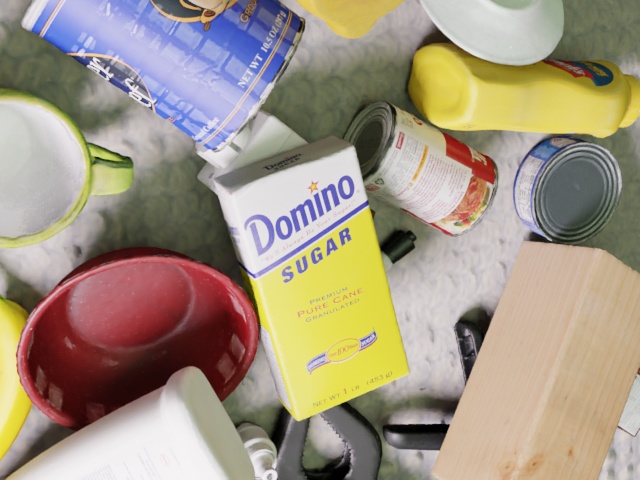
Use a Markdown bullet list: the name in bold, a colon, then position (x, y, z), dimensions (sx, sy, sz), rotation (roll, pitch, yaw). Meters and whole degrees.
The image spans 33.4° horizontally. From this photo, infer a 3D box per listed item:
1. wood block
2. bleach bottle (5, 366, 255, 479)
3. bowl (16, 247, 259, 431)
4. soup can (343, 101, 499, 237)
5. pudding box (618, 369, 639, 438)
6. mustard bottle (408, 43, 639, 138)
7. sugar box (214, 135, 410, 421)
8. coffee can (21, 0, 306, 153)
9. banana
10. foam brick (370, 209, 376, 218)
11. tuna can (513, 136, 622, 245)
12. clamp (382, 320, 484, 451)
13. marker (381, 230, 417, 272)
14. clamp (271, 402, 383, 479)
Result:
- **wood block**: position (0.183, 0.114, 0.848), dimensions (0.090, 0.091, 0.206), rotation (29, 78, -31)
- **bleach bottle**: position (-0.175, 0.182, 0.725), dimensions (0.251, 0.068, 0.102), rotation (-25, 102, 11)
- **bowl**: position (-0.126, 0.060, 0.729), dimensions (0.162, 0.055, 0.162), rotation (-9, 129, -12)
- **soup can**: position (0.072, -0.052, 0.788), dimensions (0.102, 0.069, 0.068), rotation (25, 95, -27)
- **pudding box**: position (0.258, 0.111, 0.940), dimensions (0.113, 0.039, 0.090), rotation (33, 93, -26)
- **mustard bottle**: position (0.169, -0.109, 0.796), dimensions (0.191, 0.096, 0.058), rotation (1, 109, -24)
- **sugar box**: position (-0.003, 0.027, 0.733), dimensions (0.093, 0.048, 0.176), rotation (-22, 114, -15)
- **coffee can**: position (-0.094, -0.134, 0.653), dimensions (0.140, 0.103, 0.103), rotation (33, 91, -17)
- **banana**: position (-0.238, 0.121, 0.728), dimensions (0.069, 0.037, 0.198), rotation (23, 95, -10)
- **foam brick**: position (-0.005, 0.001, 0.781), dimensions (0.052, 0.051, 0.078), rotation (20, 98, -26)
- **tuna can**: position (0.200, -0.041, 0.868), dimensions (0.086, 0.034, 0.086), rotation (-7, 109, -22)
- **clamp**: position (0.127, 0.162, 0.896), dimensions (0.120, 0.039, 0.171), rotation (-42, 116, -10)
- **marker**: position (0.027, 0.034, 0.824), dimensions (0.121, 0.020, 0.020), rotation (-40, 118, -7)
- **clamp**: position (0.021, 0.203, 0.862), dimensions (0.164, 0.036, 0.210), rotation (-11, 109, -11)
